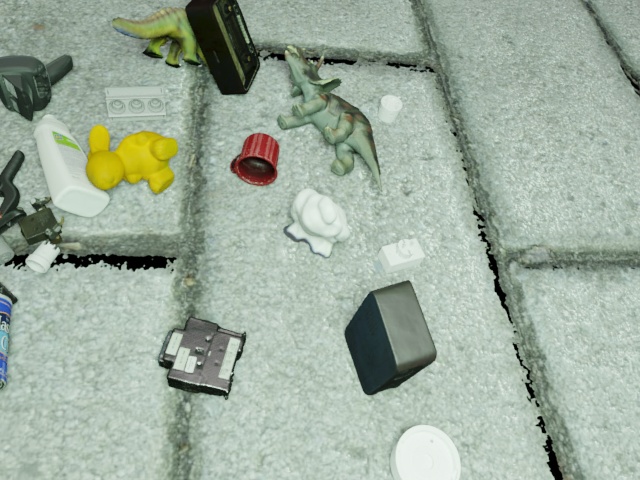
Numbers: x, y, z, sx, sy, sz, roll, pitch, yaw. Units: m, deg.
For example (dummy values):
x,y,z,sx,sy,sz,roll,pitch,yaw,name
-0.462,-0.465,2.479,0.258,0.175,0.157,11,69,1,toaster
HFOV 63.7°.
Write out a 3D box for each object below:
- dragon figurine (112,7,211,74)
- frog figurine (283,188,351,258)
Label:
x,y,z,sx,sy,sz,roll,pitch,yaw,name
-0.313,-0.530,1.199,0.122,0.410,0.242,14,95,15,dragon figurine
0.003,-0.052,1.027,0.124,0.156,0.139,-29,68,-28,frog figurine
